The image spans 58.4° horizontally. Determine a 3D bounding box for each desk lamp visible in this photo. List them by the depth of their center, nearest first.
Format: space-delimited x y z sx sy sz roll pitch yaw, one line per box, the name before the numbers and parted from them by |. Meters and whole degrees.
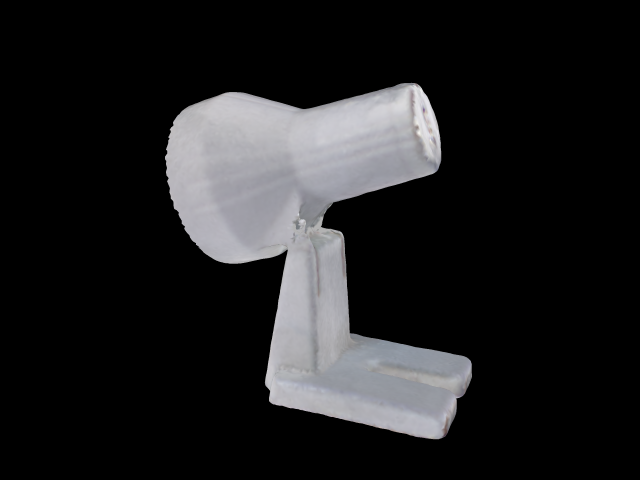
desk lamp | 0.004 0.001 0.400 0.202 0.214 0.118 6 15 23
